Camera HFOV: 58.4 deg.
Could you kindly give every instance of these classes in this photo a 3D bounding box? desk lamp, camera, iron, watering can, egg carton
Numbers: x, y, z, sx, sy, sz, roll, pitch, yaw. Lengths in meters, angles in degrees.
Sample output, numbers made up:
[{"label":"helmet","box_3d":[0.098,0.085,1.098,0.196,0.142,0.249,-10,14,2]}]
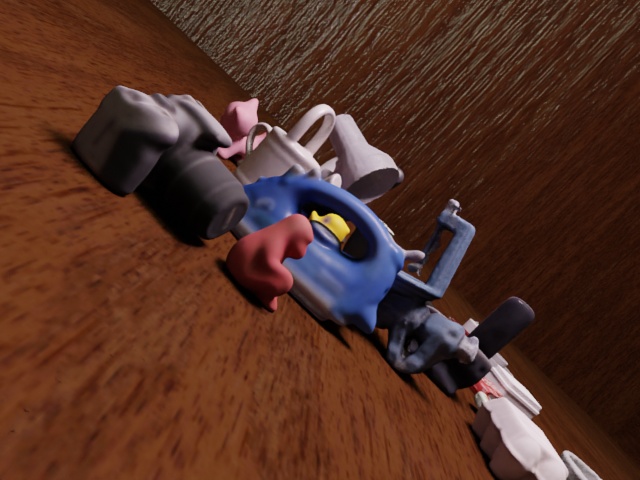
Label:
[{"label":"desk lamp","box_3d":[0.022,-0.130,1.124,0.202,0.213,0.118,48,10,26]},{"label":"camera","box_3d":[-0.134,-0.075,0.559,0.136,0.100,0.143,46,9,15]},{"label":"iron","box_3d":[0.000,-0.010,0.715,0.258,0.141,0.119,44,9,-1]},{"label":"watering can","box_3d":[-0.040,-0.125,0.894,0.173,0.194,0.101,43,9,-3]},{"label":"egg carton","box_3d":[0.268,0.284,0.780,0.107,0.069,0.150,42,9,-8]}]

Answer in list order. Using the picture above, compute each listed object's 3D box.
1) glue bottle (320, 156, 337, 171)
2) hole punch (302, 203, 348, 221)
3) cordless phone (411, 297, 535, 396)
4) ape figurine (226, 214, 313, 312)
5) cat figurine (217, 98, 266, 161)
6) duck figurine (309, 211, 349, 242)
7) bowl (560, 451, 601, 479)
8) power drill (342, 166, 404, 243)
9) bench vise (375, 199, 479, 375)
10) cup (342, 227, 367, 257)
[{"label":"glue bottle","box_3d":[0.013,-0.146,1.284,0.037,0.173,0.078,46,9,17]},{"label":"hole punch","box_3d":[-0.011,-0.058,1.040,0.109,0.091,0.100,34,13,-47]},{"label":"cordless phone","box_3d":[0.231,0.139,0.908,0.147,0.185,0.094,44,9,1]},{"label":"ape figurine","box_3d":[-0.043,0.013,0.581,0.076,0.092,0.078,43,9,-8]},{"label":"cat figurine","box_3d":[-0.139,-0.198,1.031,0.067,0.117,0.128,49,11,32]},{"label":"duck figurine","box_3d":[0.008,0.003,0.866,0.104,0.086,0.077,44,9,0]},{"label":"bowl","box_3d":[0.377,0.382,0.792,0.168,0.074,0.167,43,9,-8]},{"label":"power drill","box_3d":[0.095,-0.097,1.303,0.076,0.208,0.229,41,9,-14]},{"label":"bench vise","box_3d":[0.154,0.065,0.799,0.207,0.219,0.122,45,9,5]},{"label":"cup","box_3d":[0.071,0.041,0.940,0.092,0.095,0.117,40,10,-20]}]
